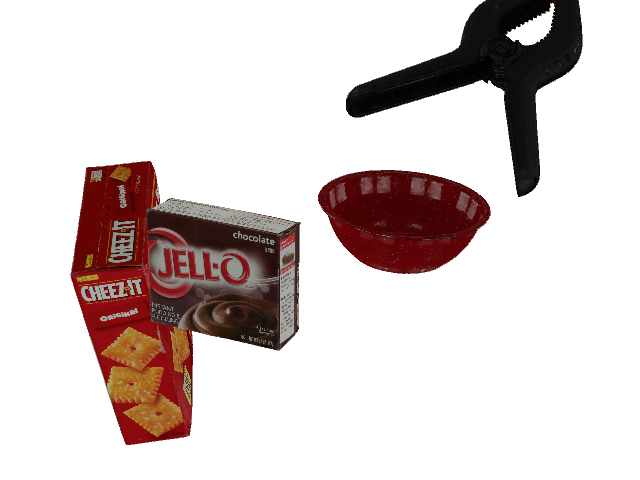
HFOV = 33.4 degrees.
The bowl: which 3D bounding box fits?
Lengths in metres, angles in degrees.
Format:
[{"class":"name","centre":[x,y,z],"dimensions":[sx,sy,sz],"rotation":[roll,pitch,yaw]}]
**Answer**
[{"class":"bowl","centre":[0.077,-0.013,1.008],"dimensions":[0.162,0.055,0.162],"rotation":[3,25,-1]}]

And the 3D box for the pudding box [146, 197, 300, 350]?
[{"class":"pudding box","centre":[-0.071,0.023,0.776],"dimensions":[0.114,0.090,0.039],"rotation":[9,23,22]}]

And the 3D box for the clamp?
[{"class":"clamp","centre":[0.145,-0.129,0.821],"dimensions":[0.165,0.209,0.036],"rotation":[37,-22,28]}]

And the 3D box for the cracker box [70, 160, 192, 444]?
[{"class":"cracker box","centre":[-0.170,0.058,1.001],"dimensions":[0.072,0.214,0.164],"rotation":[-8,38,-1]}]
